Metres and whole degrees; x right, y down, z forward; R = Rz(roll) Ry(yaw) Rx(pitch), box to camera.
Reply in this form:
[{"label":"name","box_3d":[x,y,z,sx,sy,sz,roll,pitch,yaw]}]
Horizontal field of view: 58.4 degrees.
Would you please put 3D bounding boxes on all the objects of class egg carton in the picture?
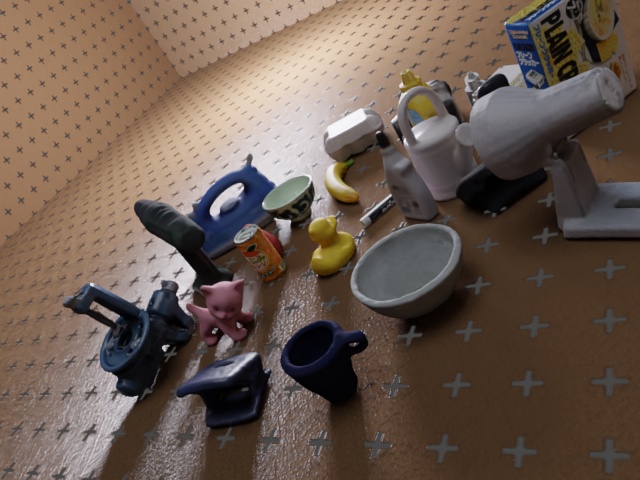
[{"label":"egg carton","box_3d":[0.078,-0.247,1.343,0.150,0.069,0.107,-28,29,10]}]

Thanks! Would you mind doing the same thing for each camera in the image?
[{"label":"camera","box_3d":[0.215,-0.273,1.210,0.136,0.101,0.143,-28,29,10]}]

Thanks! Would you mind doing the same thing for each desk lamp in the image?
[{"label":"desk lamp","box_3d":[0.321,-0.113,0.736,0.202,0.214,0.118,0,43,45]}]

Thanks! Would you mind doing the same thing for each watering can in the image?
[{"label":"watering can","box_3d":[0.199,-0.172,0.971,0.172,0.194,0.101,-3,40,43]}]

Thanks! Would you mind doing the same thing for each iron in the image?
[{"label":"iron","box_3d":[-0.208,-0.072,1.287,0.258,0.142,0.118,-39,29,-10]}]

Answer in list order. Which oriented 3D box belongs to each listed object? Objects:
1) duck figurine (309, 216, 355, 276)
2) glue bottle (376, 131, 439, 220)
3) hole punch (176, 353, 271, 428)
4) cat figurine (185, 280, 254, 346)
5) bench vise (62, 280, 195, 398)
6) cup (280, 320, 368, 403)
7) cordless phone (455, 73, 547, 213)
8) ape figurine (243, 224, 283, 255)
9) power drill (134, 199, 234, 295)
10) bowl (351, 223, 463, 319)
[{"label":"duck figurine","box_3d":[0.009,0.004,1.007,0.077,0.086,0.105,-5,40,41]},{"label":"glue bottle","box_3d":[0.136,-0.110,0.961,0.037,0.173,0.077,-45,31,-20]},{"label":"hole punch","box_3d":[-0.141,0.207,0.840,0.108,0.091,0.101,-19,32,24]},{"label":"cat figurine","box_3d":[-0.174,0.116,0.987,0.127,0.118,0.067,-16,33,29]},{"label":"bench vise","box_3d":[-0.342,0.138,1.015,0.121,0.220,0.207,-20,31,23]},{"label":"cup","box_3d":[0.021,0.161,0.742,0.117,0.095,0.091,-21,31,21]},{"label":"cordless phone","box_3d":[0.259,-0.150,0.886,0.147,0.185,0.094,-37,29,-7]},{"label":"ape figurine","box_3d":[-0.123,0.006,1.131,0.076,0.092,0.078,-16,33,29]},{"label":"power drill","box_3d":[-0.274,0.012,1.152,0.076,0.209,0.228,-45,31,-20]},{"label":"bowl","box_3d":[0.132,0.056,0.813,0.167,0.075,0.167,-25,30,15]}]
